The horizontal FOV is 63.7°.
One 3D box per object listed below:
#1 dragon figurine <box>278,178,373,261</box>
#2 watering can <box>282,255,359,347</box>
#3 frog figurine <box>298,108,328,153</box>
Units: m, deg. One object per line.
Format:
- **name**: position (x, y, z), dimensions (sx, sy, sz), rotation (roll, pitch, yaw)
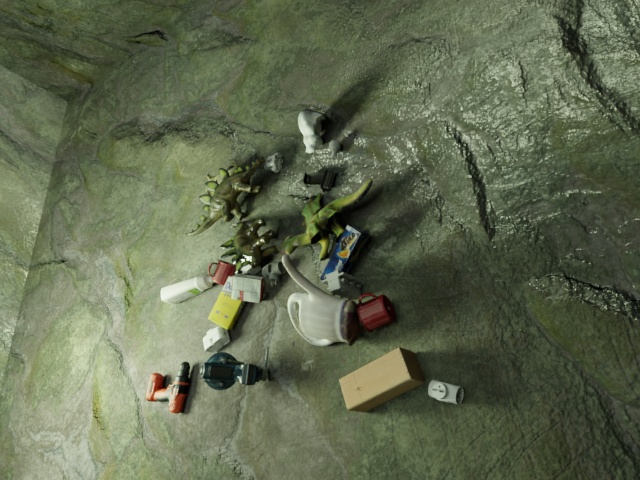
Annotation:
- **dragon figurine**: position (0.005, -0.089, 1.768), dimensions (0.408, 0.120, 0.247), rotation (-50, 39, 8)
- **watering can**: position (0.001, 0.195, 1.509), dimensions (0.224, 0.340, 0.106), rotation (6, 38, 23)
- **frog figurine**: position (-0.038, -0.413, 1.954), dimensions (0.138, 0.122, 0.159), rotation (-145, 76, -77)
